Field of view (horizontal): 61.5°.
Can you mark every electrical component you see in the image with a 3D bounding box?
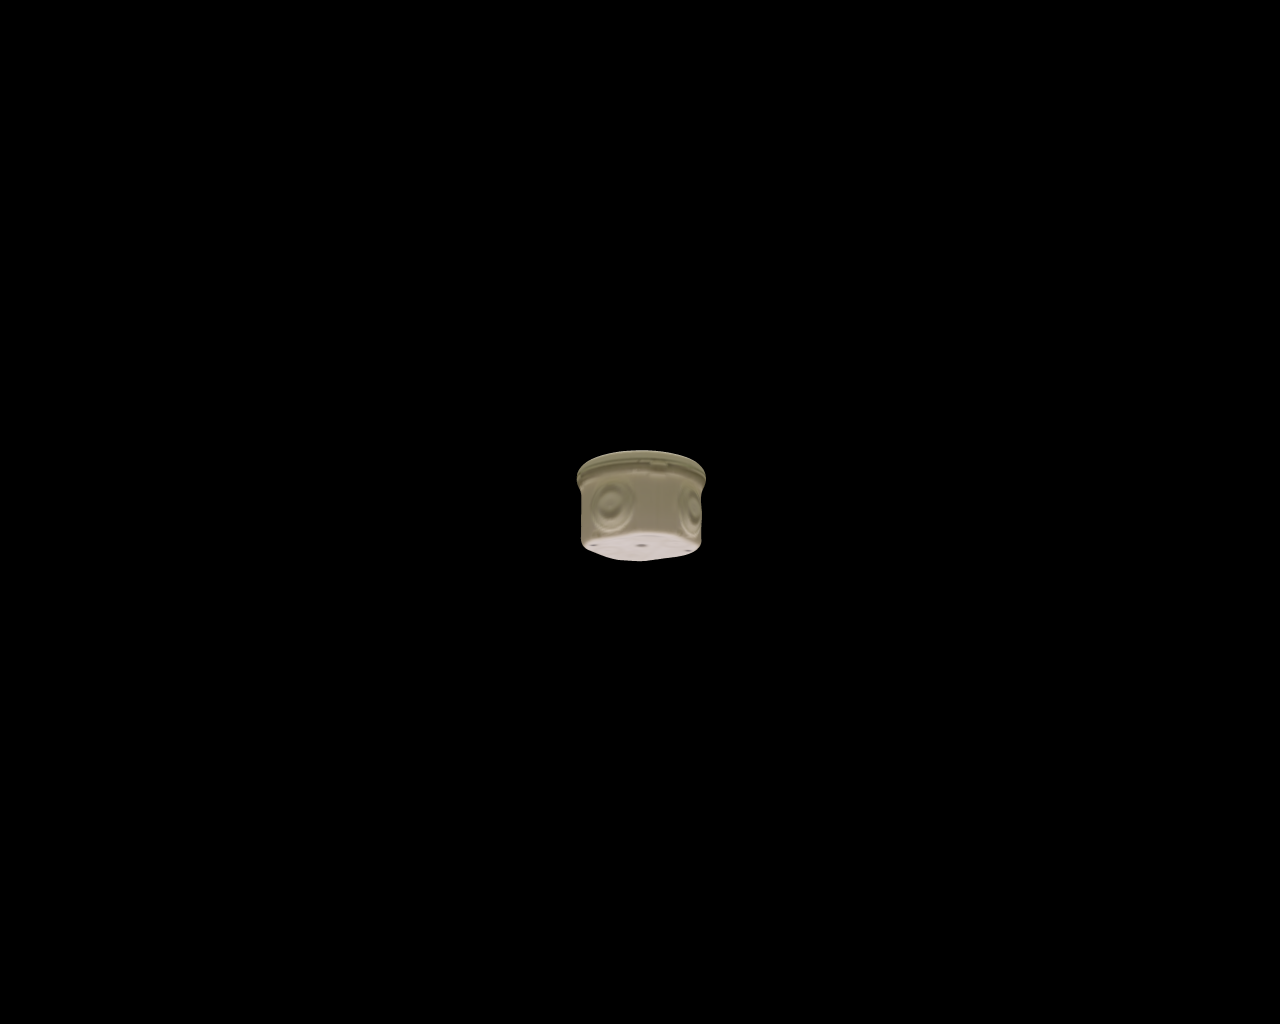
[{"bbox_3d":[0.001,-0.003,0.650,0.080,0.051,0.080,0,-16,0],"label":"electrical component"}]
